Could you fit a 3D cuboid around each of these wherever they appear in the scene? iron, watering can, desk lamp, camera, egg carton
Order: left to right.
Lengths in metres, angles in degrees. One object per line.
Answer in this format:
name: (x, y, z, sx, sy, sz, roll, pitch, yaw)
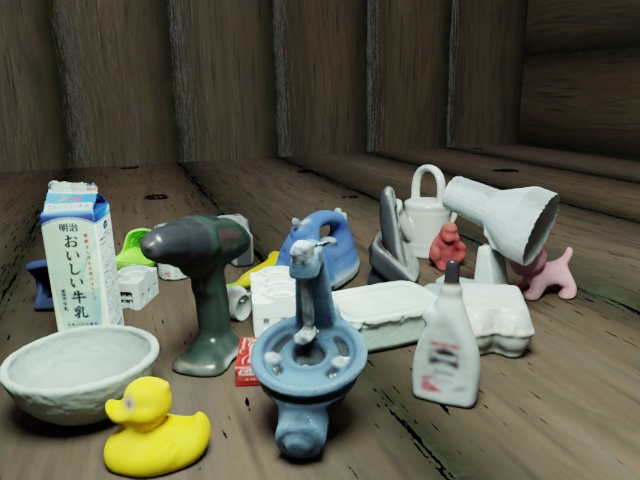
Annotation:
camera: (-0.219, -0.003, 1.211, 0.137, 0.101, 0.142, -7, 16, -21)
iron: (0.010, 0.004, 1.095, 0.118, 0.141, 0.259, 7, 17, 27)
watering can: (0.226, -0.063, 1.229, 0.100, 0.194, 0.173, 11, 19, 37)
desk lamp: (0.272, 0.008, 0.930, 0.202, 0.214, 0.118, 11, 19, 37)
egg carton: (0.245, 0.111, 0.827, 0.107, 0.069, 0.150, 2, 15, 9)

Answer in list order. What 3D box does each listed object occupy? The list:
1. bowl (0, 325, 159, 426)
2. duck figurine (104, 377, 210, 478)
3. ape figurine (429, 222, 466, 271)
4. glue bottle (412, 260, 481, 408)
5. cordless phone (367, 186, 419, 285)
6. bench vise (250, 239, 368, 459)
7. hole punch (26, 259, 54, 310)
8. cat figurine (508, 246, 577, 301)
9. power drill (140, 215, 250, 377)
bowl: (-0.267, 0.162, 0.655, 0.167, 0.075, 0.167, -1, 15, 0)
duck figurine: (-0.163, 0.178, 0.570, 0.104, 0.086, 0.077, -3, 15, -8)
ape figurine: (0.258, 0.009, 1.159, 0.078, 0.092, 0.076, -1, 15, 1)
glue bottle: (0.147, 0.105, 0.657, 0.078, 0.173, 0.037, 5, 16, 20)
cordless phone: (0.140, -0.014, 1.069, 0.094, 0.185, 0.148, 2, 16, 10)
bench vise: (-0.017, 0.091, 0.626, 0.121, 0.220, 0.207, -3, 15, -8)
hole punch: (-0.440, 0.064, 0.992, 0.109, 0.091, 0.101, -3, 15, -7)
cat figurine: (0.377, 0.040, 0.987, 0.128, 0.118, 0.067, -3, 15, -7)
power drill: (-0.154, 0.065, 0.752, 0.075, 0.208, 0.230, 3, 16, 14)
